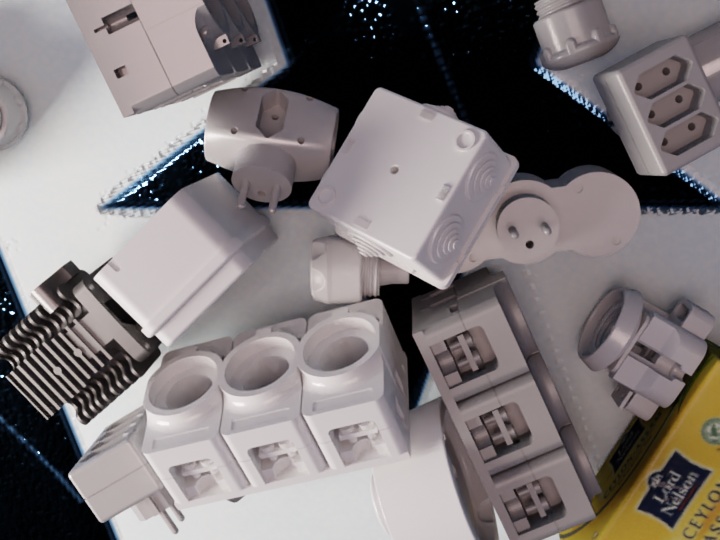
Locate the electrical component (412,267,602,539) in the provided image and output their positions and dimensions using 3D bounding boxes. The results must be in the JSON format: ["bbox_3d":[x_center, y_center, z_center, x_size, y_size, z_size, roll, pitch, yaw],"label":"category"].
[{"bbox_3d":[0.091,0.081,0.668,0.062,0.089,0.150,-24,100,7],"label":"electrical component"}]

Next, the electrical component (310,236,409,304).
[{"bbox_3d":[0.000,0.000,0.679,0.062,0.043,0.043,0,102,1],"label":"electrical component"}]

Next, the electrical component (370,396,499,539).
[{"bbox_3d":[0.041,0.139,0.677,0.060,0.108,0.108,-19,101,13],"label":"electrical component"}]

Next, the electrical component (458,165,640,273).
[{"bbox_3d":[0.100,-0.029,0.652,0.138,0.073,0.052,-7,102,4],"label":"electrical component"}]

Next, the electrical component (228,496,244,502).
[{"bbox_3d":[-0.077,0.124,0.712,0.046,0.040,0.040,-39,98,4],"label":"electrical component"}]

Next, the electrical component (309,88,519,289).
[{"bbox_3d":[0.029,-0.050,0.628,0.100,0.048,0.099,29,87,33],"label":"electrical component"}]

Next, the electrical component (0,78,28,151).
[{"bbox_3d":[-0.236,-0.094,0.659,0.048,0.062,0.048,1,102,3],"label":"electrical component"}]

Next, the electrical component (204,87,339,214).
[{"bbox_3d":[-0.056,-0.068,0.653,0.077,0.043,0.079,9,59,1],"label":"electrical component"}]

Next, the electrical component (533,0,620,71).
[{"bbox_3d":[0.123,-0.153,0.640,0.048,0.048,0.062,-20,94,7],"label":"electrical component"}]

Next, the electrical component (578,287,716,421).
[{"bbox_3d":[0.175,0.047,0.674,0.057,0.058,0.078,29,102,-7],"label":"electrical component"}]

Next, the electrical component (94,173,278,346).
[{"bbox_3d":[-0.100,-0.008,0.646,0.078,0.113,0.057,-44,94,11],"label":"electrical component"}]

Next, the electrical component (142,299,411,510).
[{"bbox_3d":[-0.050,0.079,0.659,0.150,0.089,0.061,-15,126,12],"label":"electrical component"}]

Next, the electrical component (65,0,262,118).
[{"bbox_3d":[-0.104,-0.143,0.597,0.062,0.150,0.089,-24,100,8],"label":"electrical component"}]

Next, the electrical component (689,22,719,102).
[{"bbox_3d":[0.229,-0.131,0.639,0.081,0.043,0.043,-26,100,8],"label":"electrical component"}]

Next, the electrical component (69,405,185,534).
[{"bbox_3d":[-0.137,0.136,0.694,0.047,0.083,0.075,-31,99,9],"label":"electrical component"}]

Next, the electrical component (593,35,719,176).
[{"bbox_3d":[0.170,-0.095,0.634,0.047,0.077,0.065,-29,99,-5],"label":"electrical component"}]
